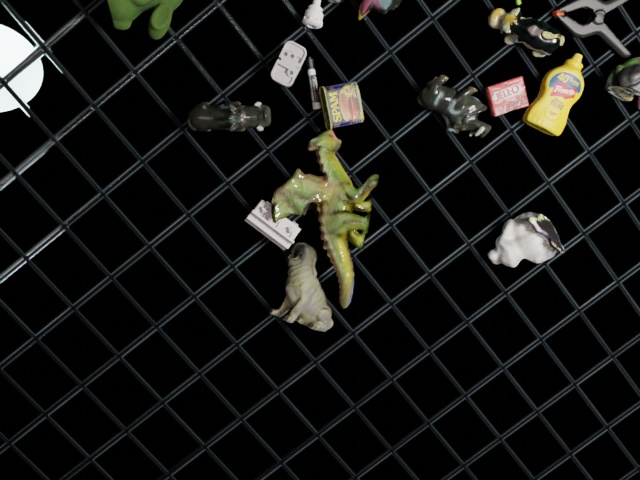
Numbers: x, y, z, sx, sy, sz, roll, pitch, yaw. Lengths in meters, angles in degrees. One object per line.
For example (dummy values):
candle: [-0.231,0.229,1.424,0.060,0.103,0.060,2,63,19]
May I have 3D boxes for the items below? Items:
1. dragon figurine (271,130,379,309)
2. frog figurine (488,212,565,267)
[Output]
dragon figurine: [0.004,-0.061,1.214,0.243,0.122,0.411,14,87,-1]
frog figurine: [0.503,0.010,1.282,0.136,0.126,0.157,34,133,-17]
